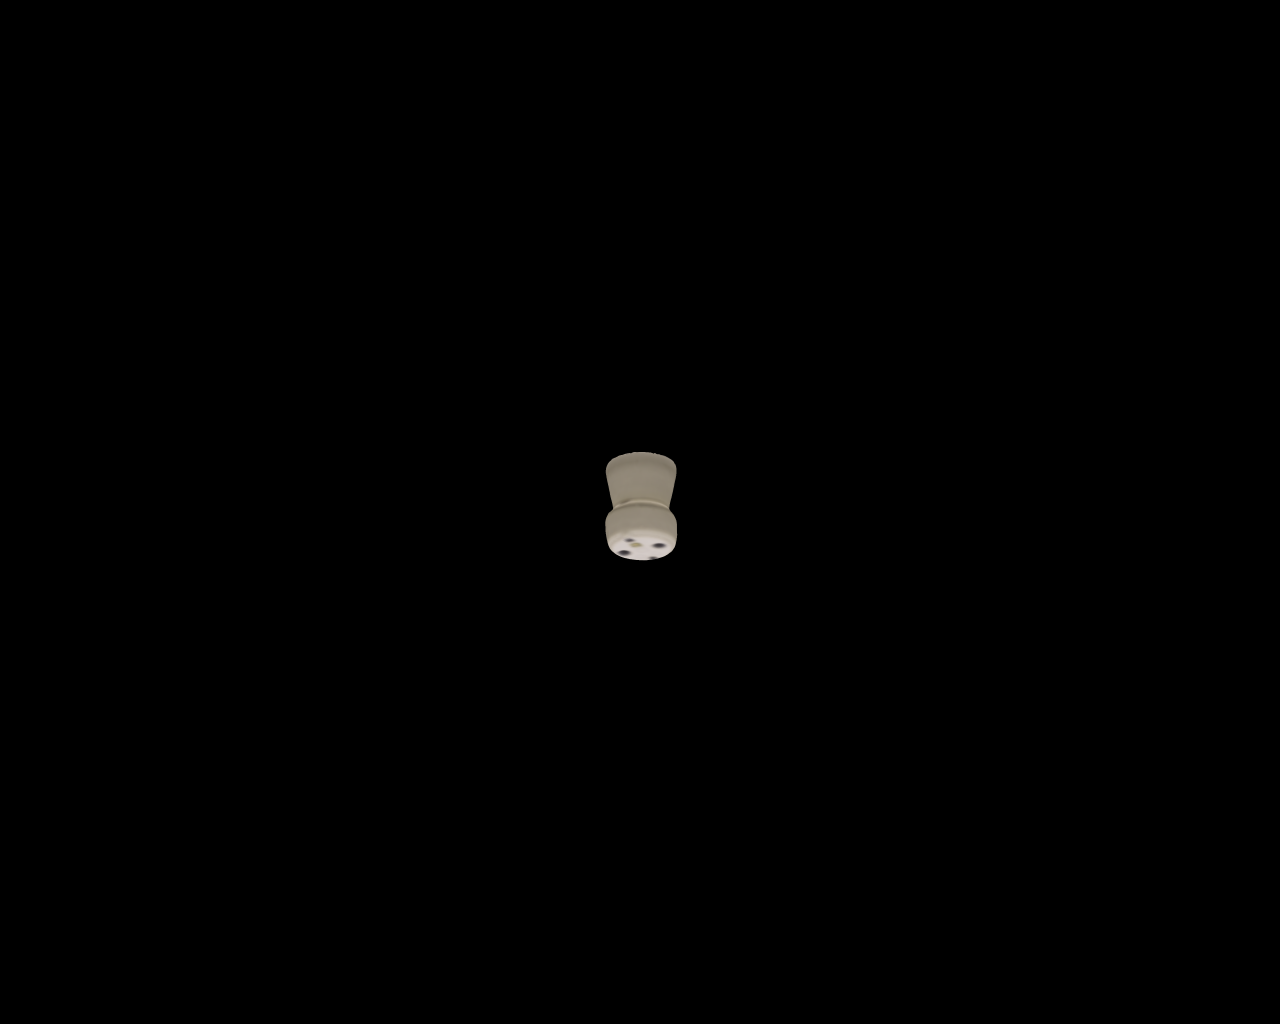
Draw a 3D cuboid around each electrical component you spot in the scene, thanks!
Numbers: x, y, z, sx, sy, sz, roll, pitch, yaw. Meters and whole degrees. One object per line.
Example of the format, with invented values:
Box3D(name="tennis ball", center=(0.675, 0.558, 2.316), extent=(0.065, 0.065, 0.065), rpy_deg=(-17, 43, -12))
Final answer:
Box3D(name="electrical component", center=(0.001, -0.003, 0.650), extent=(0.045, 0.055, 0.044), rpy_deg=(0, -25, 0))
